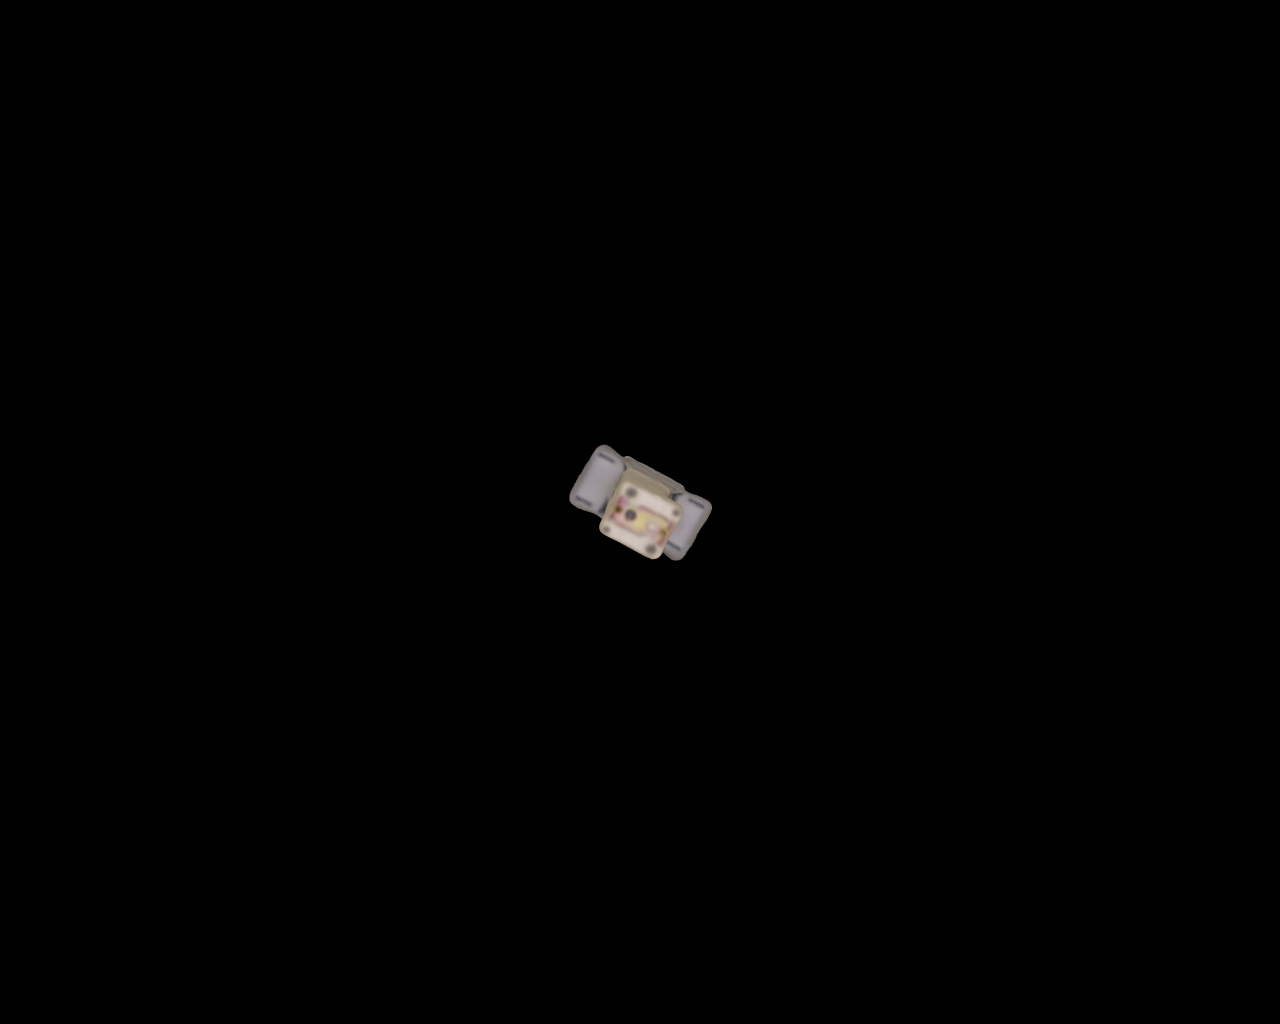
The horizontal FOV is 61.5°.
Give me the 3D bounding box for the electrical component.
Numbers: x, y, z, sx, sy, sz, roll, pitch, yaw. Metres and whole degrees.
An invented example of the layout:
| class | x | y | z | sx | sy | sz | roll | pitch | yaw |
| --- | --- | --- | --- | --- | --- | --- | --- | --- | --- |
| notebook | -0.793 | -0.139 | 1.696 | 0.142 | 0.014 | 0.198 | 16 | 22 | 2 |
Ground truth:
| class | x | y | z | sx | sy | sz | roll | pitch | yaw |
| --- | --- | --- | --- | --- | --- | --- | --- | --- | --- |
| electrical component | 0.001 | -0.003 | 0.650 | 0.081 | 0.042 | 0.064 | 27 | 14 | -7 |
